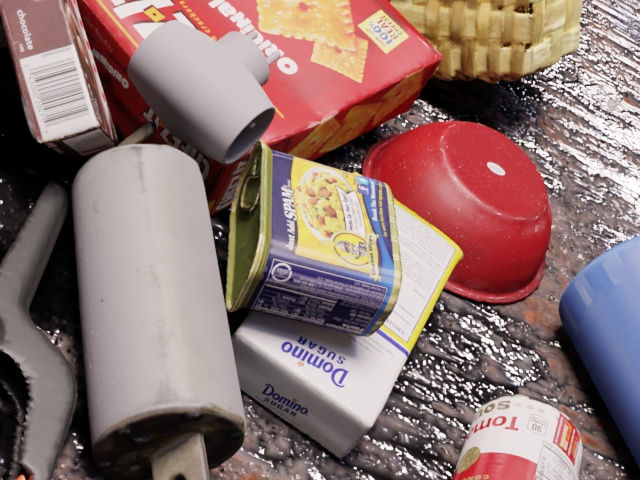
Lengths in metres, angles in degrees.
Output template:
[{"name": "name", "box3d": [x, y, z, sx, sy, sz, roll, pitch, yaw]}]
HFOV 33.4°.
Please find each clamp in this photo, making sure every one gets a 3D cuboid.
[{"name": "clamp", "box3d": [-0.184, 0.046, 0.513, 0.164, 0.036, 0.210, 2, 48, -31]}]

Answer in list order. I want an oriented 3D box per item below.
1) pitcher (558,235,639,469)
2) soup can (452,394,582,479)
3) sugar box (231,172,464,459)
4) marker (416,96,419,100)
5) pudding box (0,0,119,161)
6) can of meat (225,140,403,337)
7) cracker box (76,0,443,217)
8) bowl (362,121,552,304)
[{"name": "pitcher", "box3d": [0.262, 0.119, 0.700, 0.144, 0.149, 0.243, -11, 55, -22]}, {"name": "soup can", "box3d": [0.107, 0.144, 0.600, 0.068, 0.069, 0.102, 35, 41, -3]}, {"name": "sugar box", "box3d": [0.017, 0.040, 0.652, 0.093, 0.048, 0.176, 36, 45, 1]}, {"name": "marker", "box3d": [0.025, -0.126, 0.828, 0.121, 0.020, 0.020, 11, 47, -27]}, {"name": "pudding box", "box3d": [-0.151, -0.107, 0.607, 0.039, 0.090, 0.113, -14, 89, -3]}, {"name": "can of meat", "box3d": [-0.004, 0.001, 0.599, 0.083, 0.058, 0.102, 14, 43, -16]}, {"name": "cracker box", "box3d": [-0.045, -0.129, 0.724, 0.213, 0.072, 0.164, -30, 73, -39]}, {"name": "bowl", "box3d": [0.113, -0.034, 0.778, 0.162, 0.055, 0.162, 19, 44, -20]}]
